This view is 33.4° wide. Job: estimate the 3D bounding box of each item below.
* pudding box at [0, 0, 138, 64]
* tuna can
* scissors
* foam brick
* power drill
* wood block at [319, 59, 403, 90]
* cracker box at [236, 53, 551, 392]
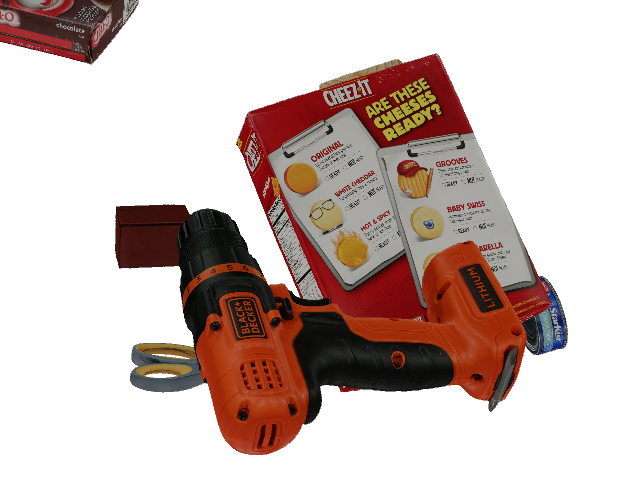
[{"bbox_3d":[-0.196,-0.184,0.818,0.090,0.039,0.113,15,37,3],"label":"pudding box"},{"bbox_3d":[0.247,0.086,1.211,0.033,0.086,0.086,-15,2,-7],"label":"tuna can"},{"bbox_3d":[-0.081,0.121,0.956,0.202,0.016,0.096,8,17,14],"label":"scissors"},{"bbox_3d":[-0.179,-0.005,1.141,0.078,0.051,0.053,-2,24,-15],"label":"foam brick"},{"bbox_3d":[0.012,0.042,0.636,0.187,0.057,0.184,-4,41,-16],"label":"power drill"},{"bbox_3d":[0.060,-0.066,1.081,0.090,0.206,0.091,-21,49,-17],"label":"wood block"},{"bbox_3d":[0.052,-0.014,0.805,0.164,0.214,0.072,-20,-11,-19],"label":"cracker box"}]
